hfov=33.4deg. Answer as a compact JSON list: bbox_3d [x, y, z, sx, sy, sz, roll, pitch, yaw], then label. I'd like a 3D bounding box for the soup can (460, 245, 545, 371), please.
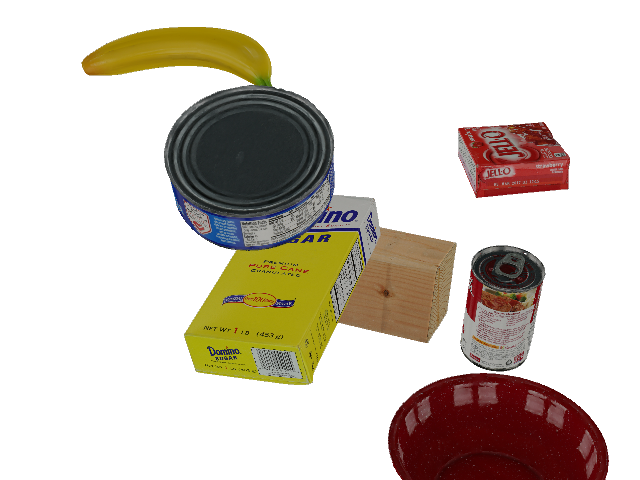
[{"bbox_3d":[0.171,0.065,1.010,0.068,0.102,0.068,1,37,-1],"label":"soup can"}]

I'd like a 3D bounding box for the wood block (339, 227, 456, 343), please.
[{"bbox_3d":[0.036,0.036,1.187,0.206,0.091,0.090,12,24,17],"label":"wood block"}]

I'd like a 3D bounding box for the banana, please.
[{"bbox_3d":[-0.126,-0.173,0.999,0.198,0.037,0.069,9,45,18],"label":"banana"}]

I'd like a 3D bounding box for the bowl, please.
[{"bbox_3d":[0.131,0.171,0.804,0.162,0.055,0.162,-1,34,0],"label":"bowl"}]

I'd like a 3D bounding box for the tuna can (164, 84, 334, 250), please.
[{"bbox_3d":[-0.035,-0.037,0.548,0.086,0.086,0.034,0,-35,4],"label":"tuna can"}]

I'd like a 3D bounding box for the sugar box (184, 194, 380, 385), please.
[{"bbox_3d":[-0.024,0.030,0.812,0.093,0.048,0.176,4,42,21],"label":"sugar box"}]

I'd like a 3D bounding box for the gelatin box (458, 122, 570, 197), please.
[{"bbox_3d":[0.153,-0.066,0.853,0.073,0.030,0.089,-4,25,0],"label":"gelatin box"}]
